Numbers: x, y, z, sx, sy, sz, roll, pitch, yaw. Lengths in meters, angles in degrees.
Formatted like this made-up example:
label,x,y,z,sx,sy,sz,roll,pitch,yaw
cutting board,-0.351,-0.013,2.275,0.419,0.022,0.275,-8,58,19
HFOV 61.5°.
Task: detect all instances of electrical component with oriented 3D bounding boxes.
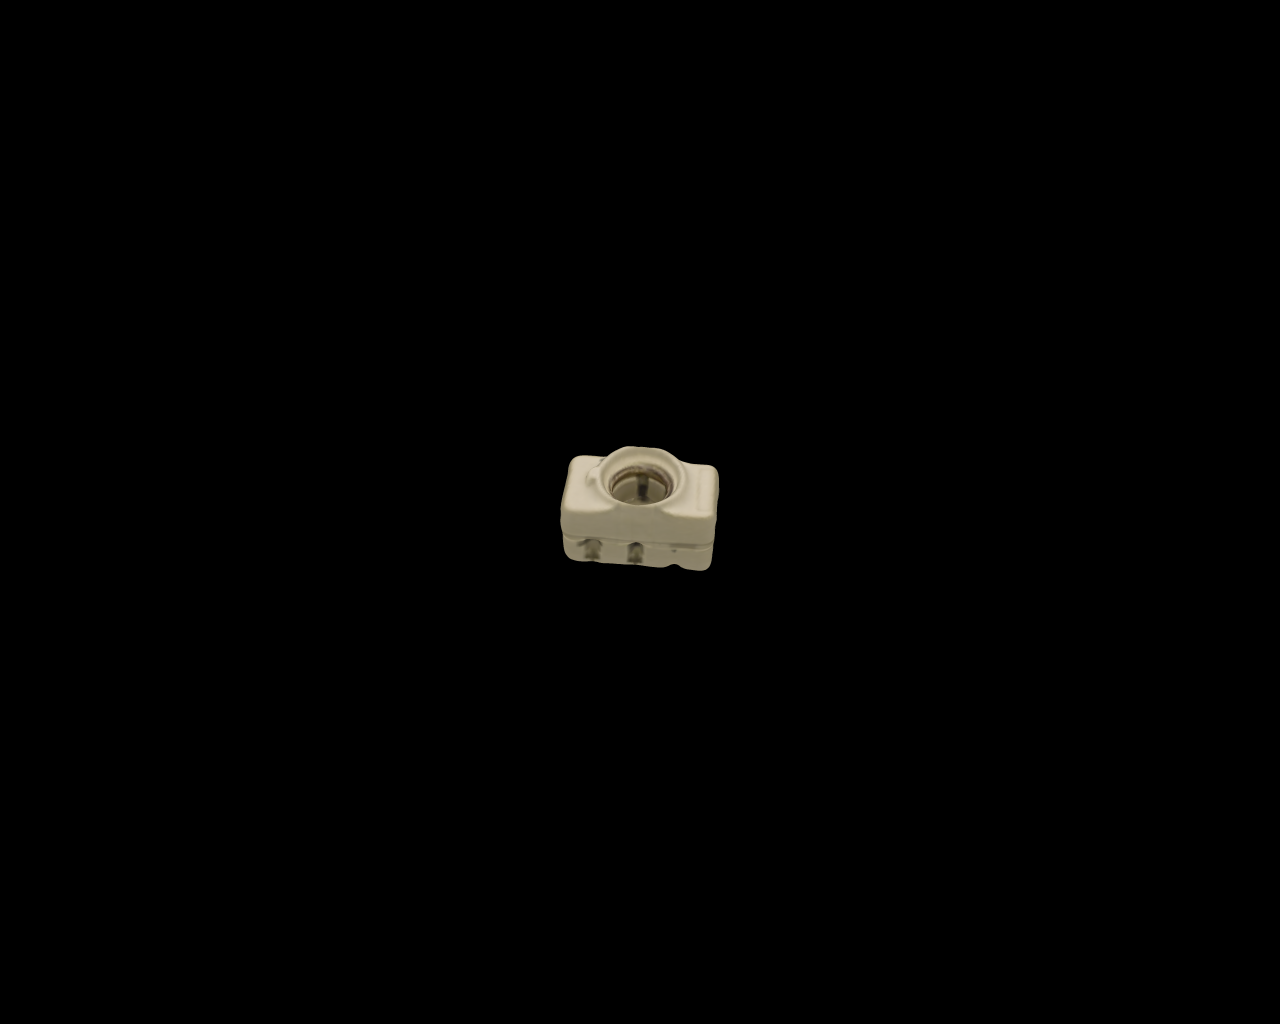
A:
label,x,y,z,sx,sy,sz,roll,pitch,yaw
electrical component,0.001,-0.003,0.650,0.089,0.050,0.055,4,-43,4
